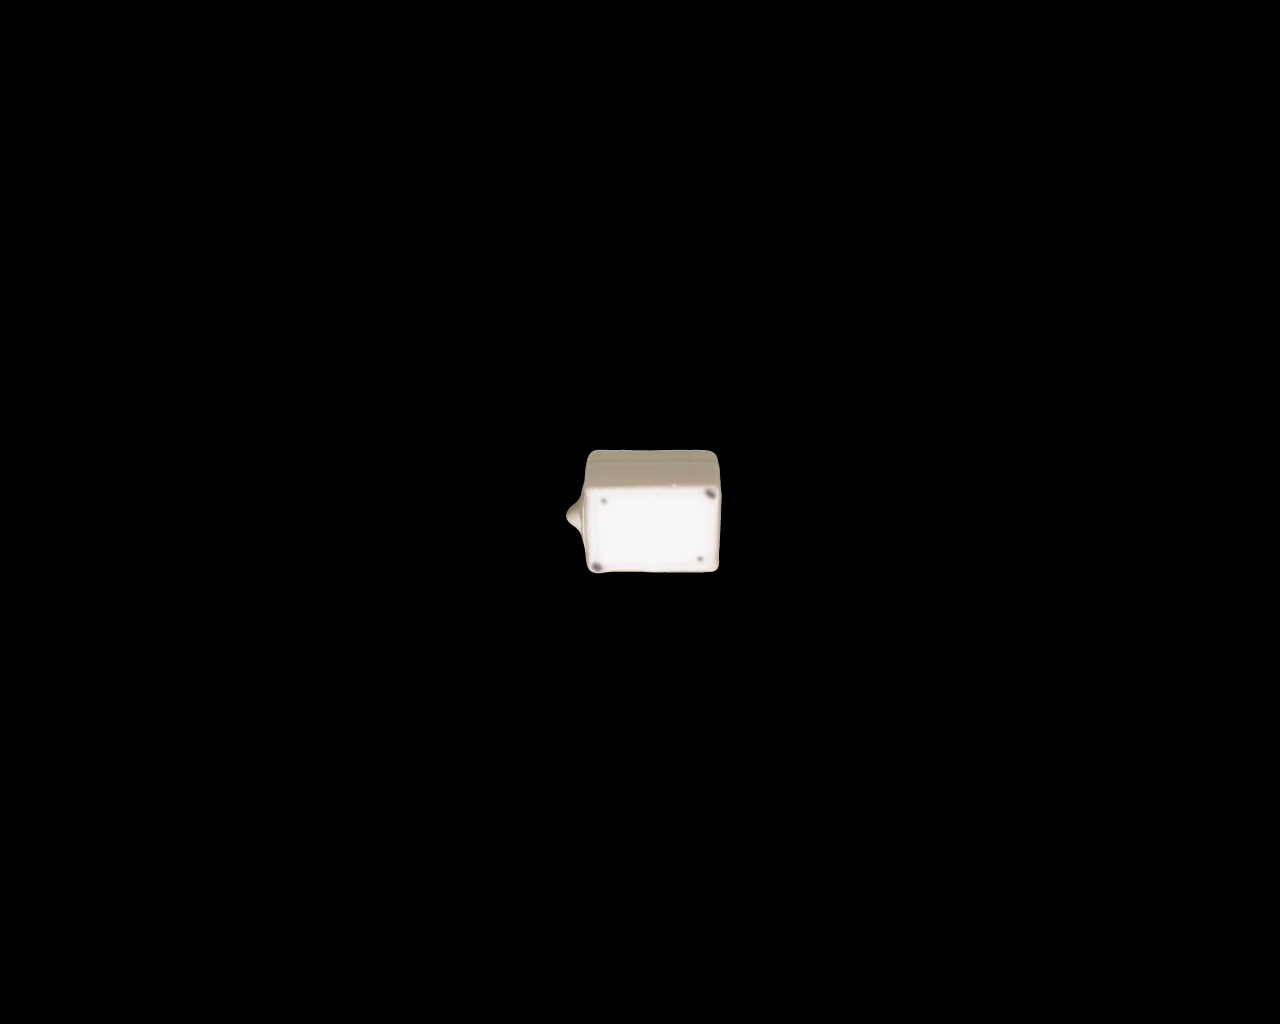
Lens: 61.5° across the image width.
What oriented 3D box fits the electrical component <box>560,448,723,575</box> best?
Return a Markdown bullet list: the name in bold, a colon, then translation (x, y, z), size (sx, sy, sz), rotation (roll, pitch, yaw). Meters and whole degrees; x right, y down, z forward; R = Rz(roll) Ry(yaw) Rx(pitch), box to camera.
- **electrical component**: translation (0.001, -0.003, 0.650), size (0.096, 0.061, 0.061), rotation (0, 29, 0)
